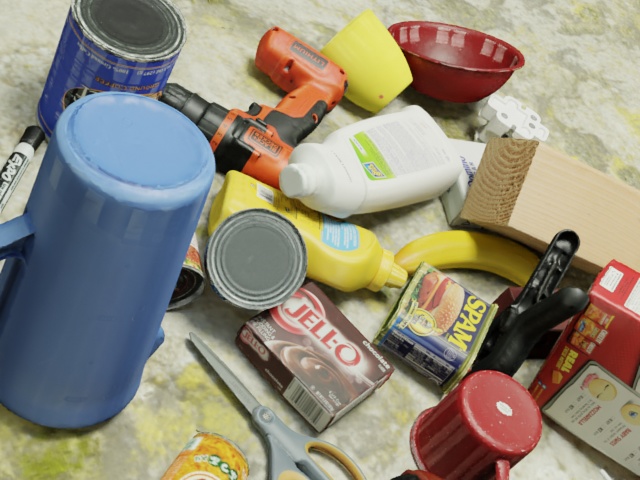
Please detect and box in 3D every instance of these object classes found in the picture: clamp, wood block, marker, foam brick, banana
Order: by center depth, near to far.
[{"bbox_3d":[-0.267,-0.058,0.924,0.020,0.020,0.121,24,46,-10],"label":"marker"},{"bbox_3d":[0.187,0.068,0.971,0.039,0.172,0.120,36,37,-4],"label":"clamp"},{"bbox_3d":[0.210,0.082,1.051,0.078,0.053,0.051,4,52,-26],"label":"foam brick"},{"bbox_3d":[0.159,0.022,1.082,0.197,0.037,0.069,13,45,-19],"label":"banana"},{"bbox_3d":[0.261,-0.025,1.098,0.205,0.090,0.091,21,88,-25],"label":"wood block"}]

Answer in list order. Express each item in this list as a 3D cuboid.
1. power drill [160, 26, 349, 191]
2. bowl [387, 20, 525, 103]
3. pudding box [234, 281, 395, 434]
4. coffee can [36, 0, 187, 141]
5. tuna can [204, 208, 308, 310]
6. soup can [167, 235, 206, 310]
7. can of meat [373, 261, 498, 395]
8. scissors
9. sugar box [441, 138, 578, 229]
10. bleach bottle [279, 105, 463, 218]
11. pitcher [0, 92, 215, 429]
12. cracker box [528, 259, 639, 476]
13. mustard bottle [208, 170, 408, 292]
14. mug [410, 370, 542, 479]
[{"bbox_3d":[-0.062,-0.137,1.078,0.184,0.057,0.187,34,48,-6],"label":"power drill"},{"bbox_3d":[0.150,-0.200,1.226,0.162,0.055,0.162,9,28,-5],"label":"bowl"},{"bbox_3d":[-0.005,0.100,0.925,0.113,0.039,0.089,47,47,13],"label":"pudding box"},{"bbox_3d":[-0.189,-0.150,0.957,0.102,0.140,0.103,15,48,-18],"label":"coffee can"},{"bbox_3d":[-0.055,0.017,0.904,0.086,0.034,0.086,1,85,-11],"label":"tuna can"},{"bbox_3d":[-0.139,0.000,0.912,0.068,0.069,0.102,4,52,-26],"label":"soup can"},{"bbox_3d":[0.107,0.079,0.994,0.084,0.058,0.102,33,45,2],"label":"can of meat"},{"bbox_3d":[-0.049,0.163,0.865,0.202,0.016,0.096,36,45,2],"label":"scissors"},{"bbox_3d":[0.214,-0.055,1.171,0.176,0.048,0.093,5,54,-22],"label":"sugar box"},{"bbox_3d":[0.041,-0.075,1.032,0.102,0.068,0.250,53,33,16],"label":"bleach bottle"},{"bbox_3d":[-0.170,0.017,0.758,0.145,0.243,0.149,30,40,1],"label":"pitcher"},{"bbox_3d":[0.313,0.137,0.959,0.214,0.164,0.072,31,44,14],"label":"cracker box"},{"bbox_3d":[-0.007,0.002,0.987,0.191,0.058,0.096,23,20,-12],"label":"mustard bottle"},{"bbox_3d":[0.138,0.175,0.913,0.093,0.082,0.117,15,48,-18],"label":"mug"}]
